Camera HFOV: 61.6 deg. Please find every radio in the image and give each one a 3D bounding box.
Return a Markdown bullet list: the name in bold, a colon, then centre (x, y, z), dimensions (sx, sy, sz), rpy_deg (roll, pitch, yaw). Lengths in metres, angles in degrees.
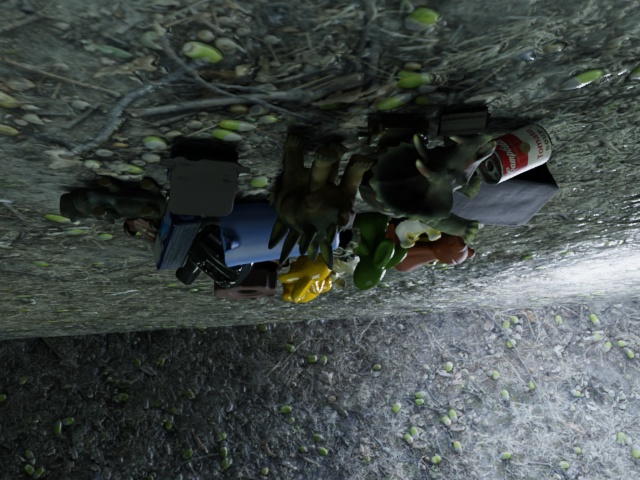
- **radio**: centre (0.313, -0.093, 0.990), dimensions (0.229, 0.073, 0.131), rpy_deg (2, 144, -25)

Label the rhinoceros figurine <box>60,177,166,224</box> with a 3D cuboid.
- **rhinoceros figurine**: centre (-0.386, -0.071, 1.003), dimensions (0.190, 0.073, 0.112), rpy_deg (-3, 174, -8)

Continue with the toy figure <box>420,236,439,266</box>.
- **toy figure**: centre (0.254, 0.026, 1.439), dimensions (0.180, 0.082, 0.089), rpy_deg (7, 163, -25)

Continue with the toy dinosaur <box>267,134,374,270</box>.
- **toy dinosaur**: centre (-0.025, -0.065, 0.855), dimensions (0.105, 0.198, 0.472), rpy_deg (13, -168, -16)

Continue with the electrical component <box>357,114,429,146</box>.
- **electrical component**: centre (0.114, -0.161, 0.817), dimensions (0.102, 0.045, 0.078), rpy_deg (1, 162, -14)

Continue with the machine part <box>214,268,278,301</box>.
- **machine part**: centre (-0.194, 0.116, 1.398), dimensions (0.179, 0.056, 0.179), rpy_deg (-2, 163, -1)

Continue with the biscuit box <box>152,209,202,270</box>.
- **biscuit box**: centre (-0.306, -0.009, 1.143), dimensions (0.063, 0.059, 0.202), rpy_deg (-6, 153, -31)

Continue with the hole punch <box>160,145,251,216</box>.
- **hole punch**: centre (-0.196, -0.111, 0.893), dimensions (0.142, 0.092, 0.115), rpy_deg (5, 132, -19)

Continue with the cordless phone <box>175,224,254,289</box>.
- **cordless phone**: centre (-0.253, 0.068, 1.240), dimensions (0.146, 0.089, 0.184), rpy_deg (40, 122, -5)

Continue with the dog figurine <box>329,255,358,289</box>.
- **dog figurine**: centre (0.044, 0.037, 1.441), dimensions (0.172, 0.121, 0.190), rpy_deg (-14, 147, 21)

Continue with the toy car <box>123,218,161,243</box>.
- **toy car**: centre (-0.362, -0.012, 1.236), dimensions (0.089, 0.053, 0.202), rpy_deg (-6, 165, 20)

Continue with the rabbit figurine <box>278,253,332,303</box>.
- **rabbit figurine**: centre (-0.034, 0.088, 1.401), dimensions (0.162, 0.122, 0.173), rpy_deg (-25, 168, -40)

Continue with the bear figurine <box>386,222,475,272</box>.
- **bear figurine**: centre (0.262, 0.007, 1.295), dimensions (0.196, 0.132, 0.120), rpy_deg (-19, 158, 31)

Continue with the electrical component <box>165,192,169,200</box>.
- **electrical component**: centre (-0.250, -0.087, 1.047), dimensions (0.094, 0.021, 0.063), rpy_deg (7, 160, -31)

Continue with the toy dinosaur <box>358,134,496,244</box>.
- **toy dinosaur**: centre (0.129, -0.087, 0.863), dimensions (0.192, 0.131, 0.405), rpy_deg (19, 178, -21)

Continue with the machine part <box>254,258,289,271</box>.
- **machine part**: centre (-0.188, 0.030, 1.353), dimensions (0.201, 0.087, 0.201), rpy_deg (-7, 165, 12)

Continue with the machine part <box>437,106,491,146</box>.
- **machine part**: centre (0.222, -0.166, 0.841), dimensions (0.084, 0.039, 0.138), rpy_deg (-10, 162, 6)

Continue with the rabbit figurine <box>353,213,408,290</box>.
- **rabbit figurine**: centre (0.124, 0.031, 1.262), dimensions (0.159, 0.170, 0.121), rpy_deg (-14, 161, 35)

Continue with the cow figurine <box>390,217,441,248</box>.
- **cow figurine**: centre (0.237, -0.050, 1.174), dimensions (0.167, 0.098, 0.068), rpy_deg (-22, -172, 35)

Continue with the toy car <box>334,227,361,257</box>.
- **toy car**: centre (-0.003, -0.004, 1.229), dimensions (0.202, 0.073, 0.056), rpy_deg (4, 146, 24)
